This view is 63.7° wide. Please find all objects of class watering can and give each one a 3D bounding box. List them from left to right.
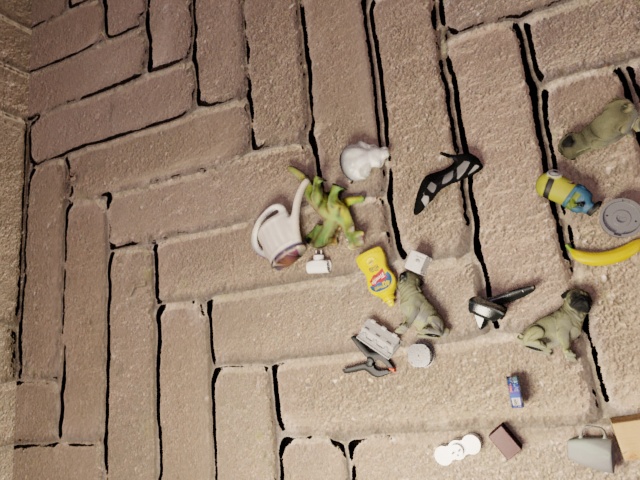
[{"bbox_3d":[-0.118,-0.038,1.783,0.342,0.104,0.228,-41,65,31],"label":"watering can"}]

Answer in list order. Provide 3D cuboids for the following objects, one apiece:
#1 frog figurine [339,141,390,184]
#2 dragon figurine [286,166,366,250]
[{"bbox_3d":[0.151,-0.269,1.726,0.158,0.121,0.140,-13,56,33],"label":"frog figurine"},{"bbox_3d":[0.005,-0.089,1.768,0.414,0.122,0.241,26,99,34],"label":"dragon figurine"}]
